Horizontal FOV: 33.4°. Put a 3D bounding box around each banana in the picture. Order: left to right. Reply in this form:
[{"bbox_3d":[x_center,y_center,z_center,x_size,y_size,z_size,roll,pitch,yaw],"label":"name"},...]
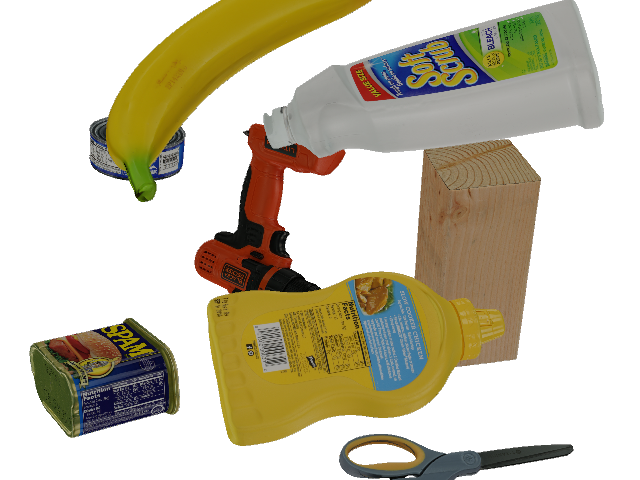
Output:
[{"bbox_3d":[-0.048,-0.093,0.557,0.070,0.197,0.037,33,-27,20],"label":"banana"}]

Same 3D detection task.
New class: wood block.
[{"bbox_3d":[0.148,0.015,1.050,0.090,0.206,0.090,-6,32,-10],"label":"wood block"}]

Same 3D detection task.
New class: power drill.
[{"bbox_3d":[-0.038,-0.017,1.115,0.185,0.188,0.057,22,8,31],"label":"power drill"}]

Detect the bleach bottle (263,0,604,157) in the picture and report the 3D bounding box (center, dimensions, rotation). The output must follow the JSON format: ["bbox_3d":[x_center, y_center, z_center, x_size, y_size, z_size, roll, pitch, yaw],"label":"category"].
[{"bbox_3d":[0.079,-0.107,0.814,0.251,0.102,0.068,-13,-41,12],"label":"bleach bottle"}]

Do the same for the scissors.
[{"bbox_3d":[0.115,0.198,0.876,0.201,0.016,0.096,6,43,-3],"label":"scissors"}]

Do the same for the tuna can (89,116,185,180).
[{"bbox_3d":[-0.166,-0.084,0.970,0.086,0.034,0.086,6,25,-3],"label":"tuna can"}]

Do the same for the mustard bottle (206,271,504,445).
[{"bbox_3d":[0.027,0.069,0.694,0.191,0.096,0.058,-9,-30,-9],"label":"mustard bottle"}]

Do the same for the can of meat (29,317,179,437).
[{"bbox_3d":[-0.169,0.105,0.825,0.083,0.057,0.102,-12,21,-30],"label":"can of meat"}]
